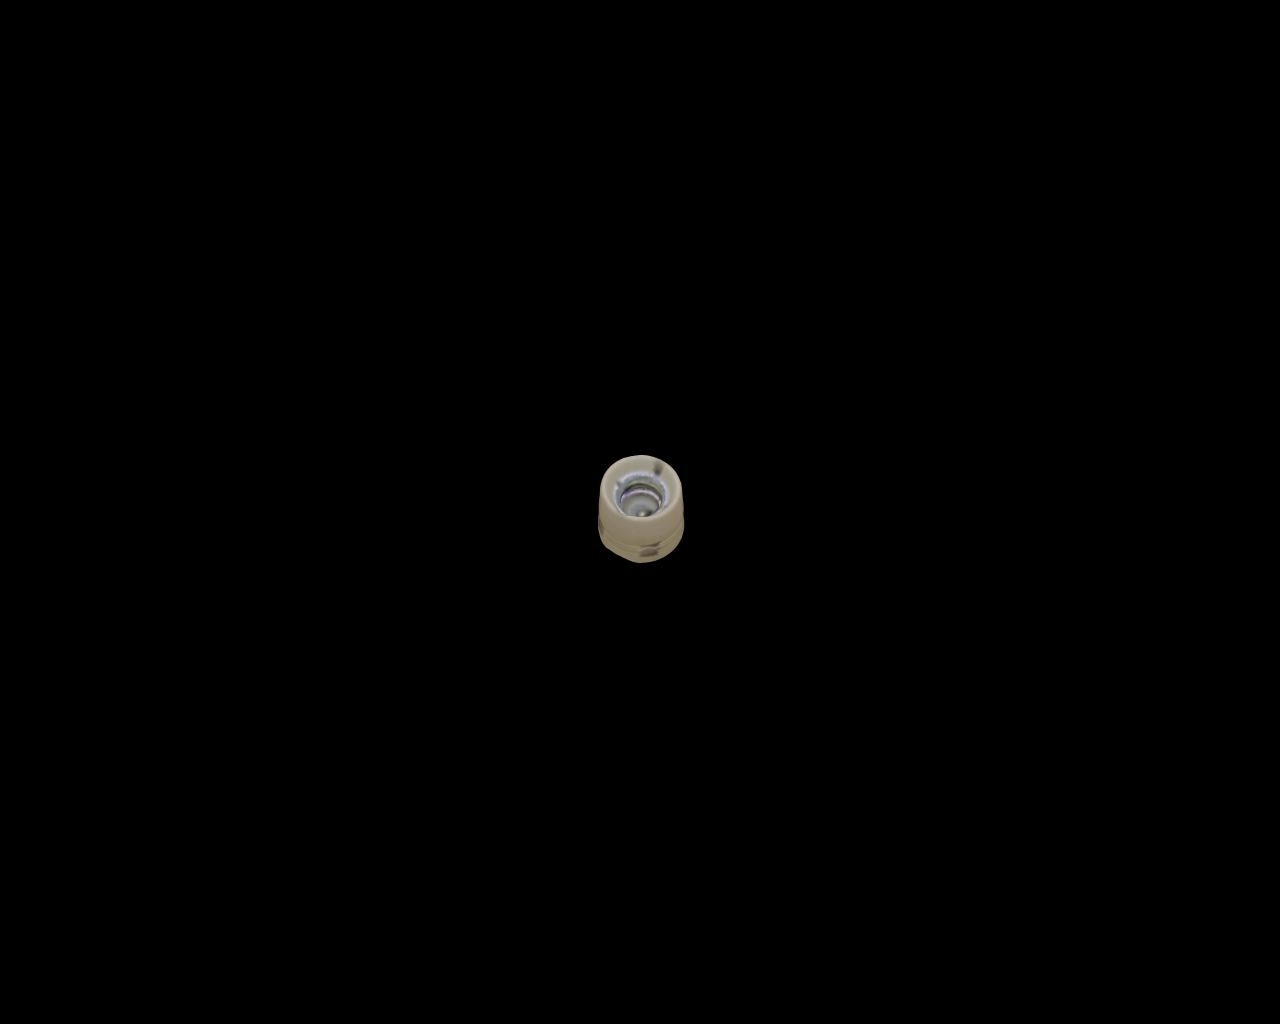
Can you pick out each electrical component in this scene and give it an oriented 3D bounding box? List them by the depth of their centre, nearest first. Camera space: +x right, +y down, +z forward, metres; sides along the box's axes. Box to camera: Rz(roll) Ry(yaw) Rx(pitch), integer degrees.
[{"bbox_3d":[0.001,-0.003,0.650,0.055,0.055,0.047,0,-32,0],"label":"electrical component"}]
